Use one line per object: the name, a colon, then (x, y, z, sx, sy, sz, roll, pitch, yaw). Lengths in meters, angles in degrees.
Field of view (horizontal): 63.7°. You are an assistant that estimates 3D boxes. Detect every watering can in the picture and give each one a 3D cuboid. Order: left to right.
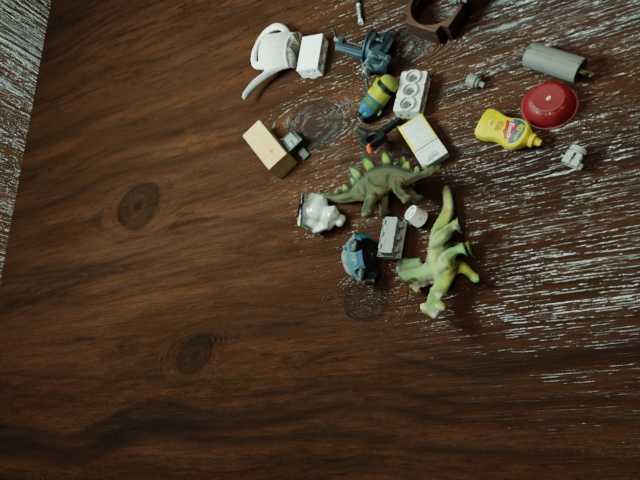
watering can: (-0.182, -0.708, 2.034, 0.224, 0.103, 0.352, 6, 74, 27)

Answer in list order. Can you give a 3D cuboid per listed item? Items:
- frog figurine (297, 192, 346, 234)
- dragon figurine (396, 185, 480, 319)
frog figurine: (0.005, -0.088, 1.741, 0.159, 0.120, 0.140, 8, 64, -8)
dragon figurine: (0.327, 0.043, 1.524, 0.240, 0.120, 0.420, -25, 48, 24)
